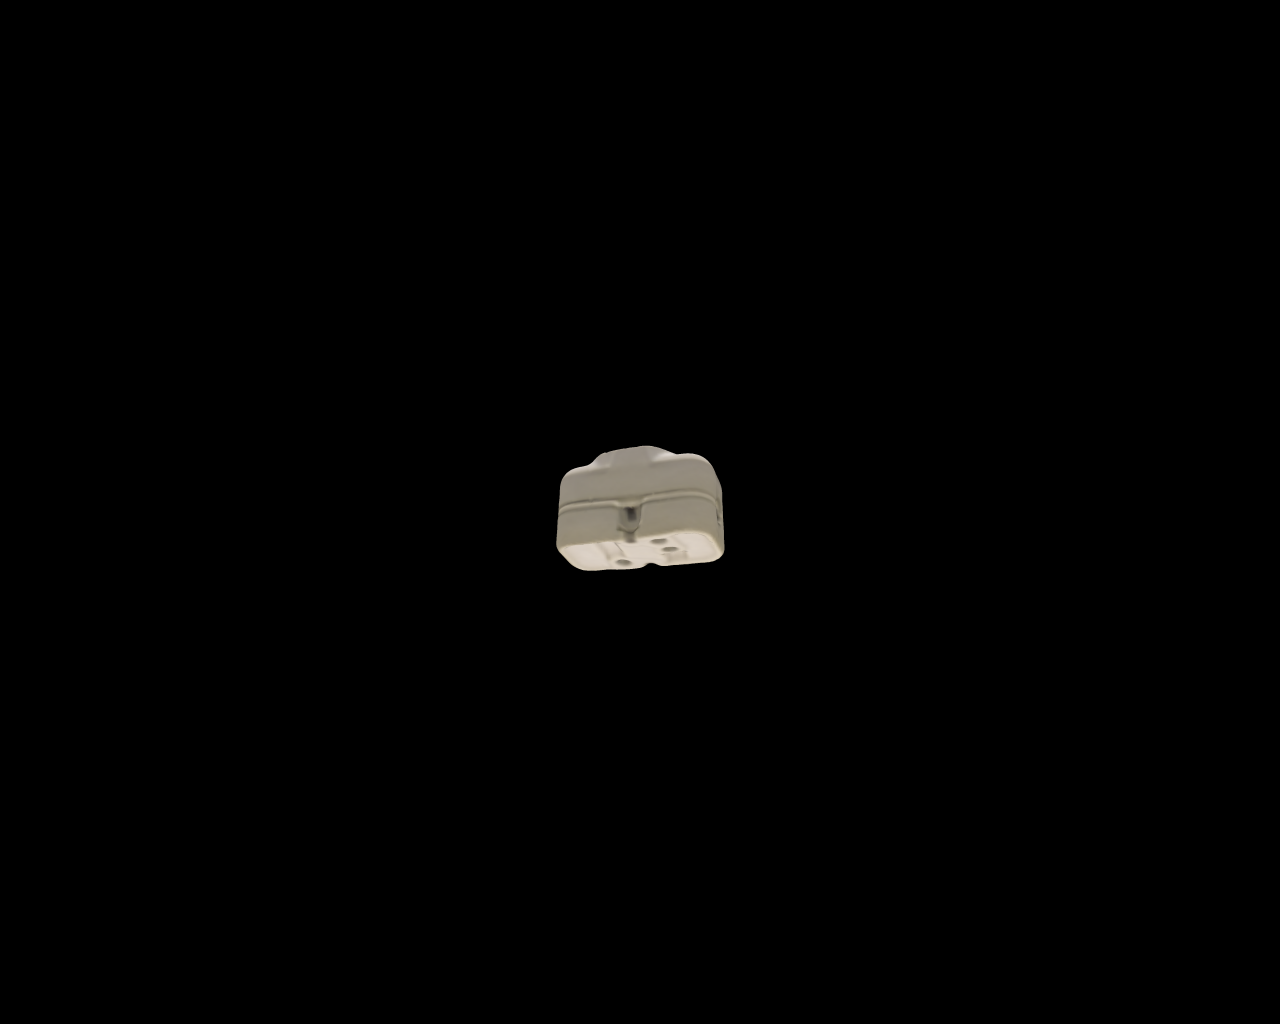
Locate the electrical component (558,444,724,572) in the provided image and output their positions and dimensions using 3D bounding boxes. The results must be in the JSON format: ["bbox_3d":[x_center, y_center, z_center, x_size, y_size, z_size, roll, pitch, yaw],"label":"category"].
[{"bbox_3d":[0.001,-0.003,0.650,0.095,0.059,0.053,-6,-24,14],"label":"electrical component"}]
